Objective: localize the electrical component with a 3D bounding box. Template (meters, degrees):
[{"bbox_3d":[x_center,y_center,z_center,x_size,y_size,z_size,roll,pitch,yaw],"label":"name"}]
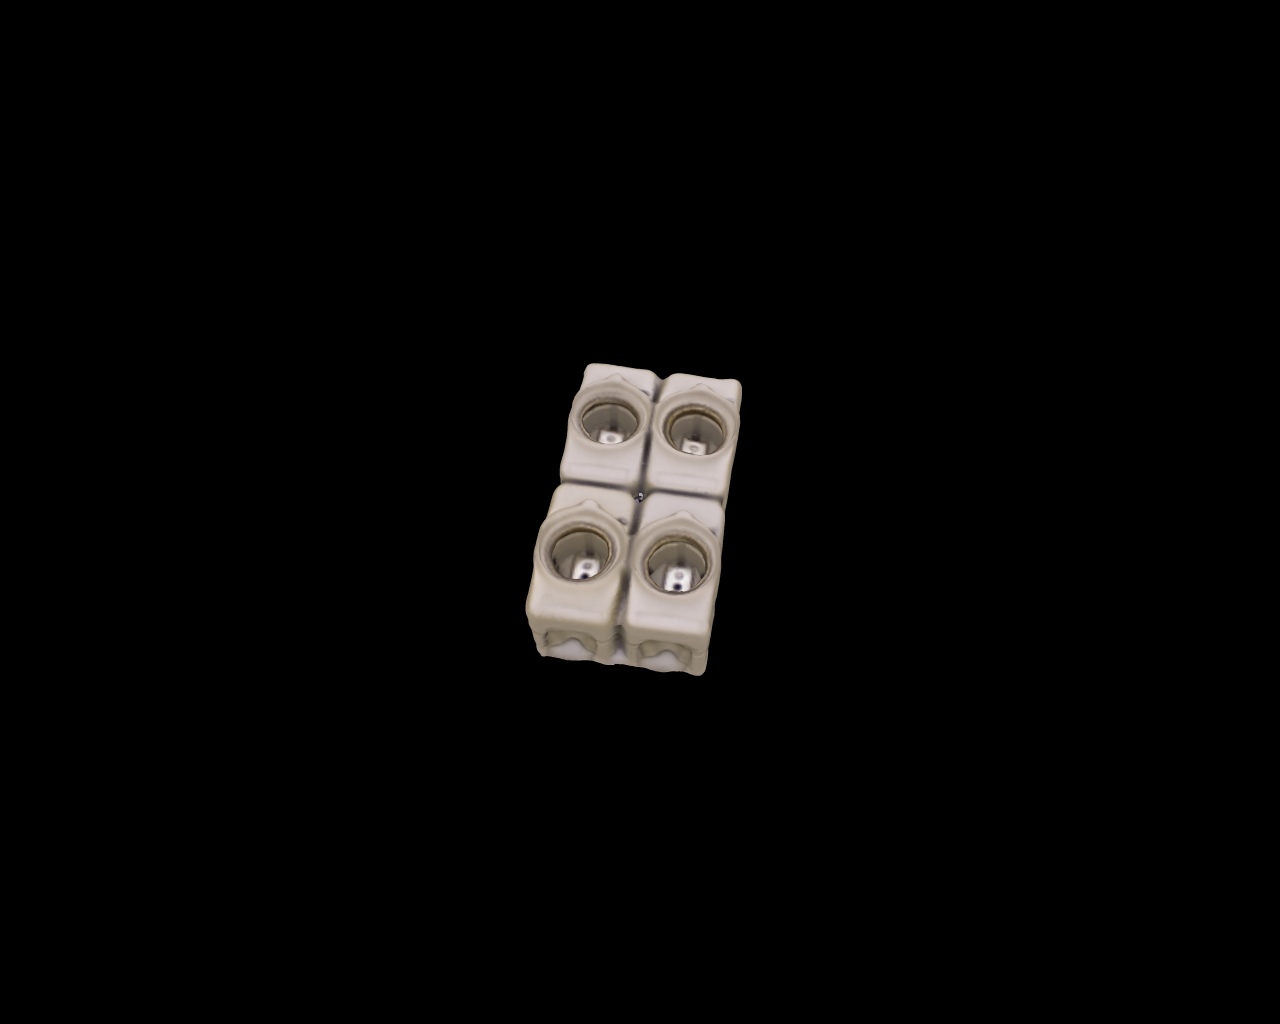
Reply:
[{"bbox_3d":[0.001,-0.003,0.650,0.105,0.186,0.060,7,-32,5],"label":"electrical component"}]
